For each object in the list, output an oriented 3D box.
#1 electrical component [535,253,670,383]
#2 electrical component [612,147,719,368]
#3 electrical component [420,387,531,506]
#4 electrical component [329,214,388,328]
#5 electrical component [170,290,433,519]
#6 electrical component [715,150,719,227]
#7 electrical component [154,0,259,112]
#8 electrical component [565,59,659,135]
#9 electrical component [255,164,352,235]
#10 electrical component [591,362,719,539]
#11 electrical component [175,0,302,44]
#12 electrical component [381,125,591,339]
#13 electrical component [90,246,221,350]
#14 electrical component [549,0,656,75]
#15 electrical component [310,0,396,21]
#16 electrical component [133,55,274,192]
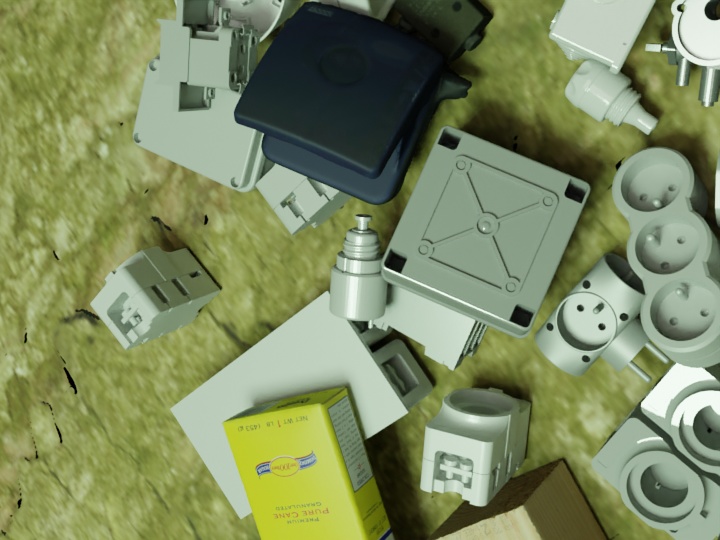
[{"bbox_3d":[0.172,0.042,0.728,0.079,0.044,0.077,42,117,12],"label":"electrical component"},{"bbox_3d":[0.205,-0.004,0.683,0.052,0.074,0.138,-19,62,25],"label":"electrical component"},{"bbox_3d":[0.084,0.120,0.766,0.050,0.089,0.055,11,107,25],"label":"electrical component"},{"bbox_3d":[0.000,0.000,0.756,0.040,0.040,0.078,11,107,25],"label":"electrical component"},{"bbox_3d":[-0.046,0.101,0.846,0.186,0.060,0.105,-37,84,29],"label":"electrical component"},{"bbox_3d":[0.251,-0.052,0.661,0.056,0.050,0.089,3,103,26],"label":"electrical component"},{"bbox_3d":[-0.107,-0.152,0.763,0.064,0.042,0.081,11,105,23],"label":"electrical component"},{"bbox_3d":[0.166,-0.110,0.701,0.061,0.035,0.035,38,116,12],"label":"electrical component"},{"bbox_3d":[-0.028,-0.077,0.800,0.089,0.050,0.055,-40,82,28],"label":"electrical component"},{"bbox_3d":[0.258,0.146,0.699,0.186,0.060,0.105,40,116,14],"label":"electrical component"},{"bbox_3d":[-0.089,-0.215,0.788,0.099,0.064,0.099,9,117,19],"label":"electrical component"},{"bbox_3d":[0.083,-0.025,0.719,0.109,0.056,0.108,24,84,7],"label":"electrical component"},{"bbox_3d":[-0.167,0.019,0.872,0.055,0.089,0.050,50,118,9],"label":"electrical component"},{"bbox_3d":[0.157,-0.174,0.655,0.048,0.099,0.099,27,113,6],"label":"electrical component"},{"bbox_3d":[-0.012,-0.218,0.734,0.059,0.095,0.053,20,66,23],"label":"electrical component"},{"bbox_3d":[-0.112,-0.115,0.831,0.113,0.057,0.078,25,112,20],"label":"electrical component"}]
